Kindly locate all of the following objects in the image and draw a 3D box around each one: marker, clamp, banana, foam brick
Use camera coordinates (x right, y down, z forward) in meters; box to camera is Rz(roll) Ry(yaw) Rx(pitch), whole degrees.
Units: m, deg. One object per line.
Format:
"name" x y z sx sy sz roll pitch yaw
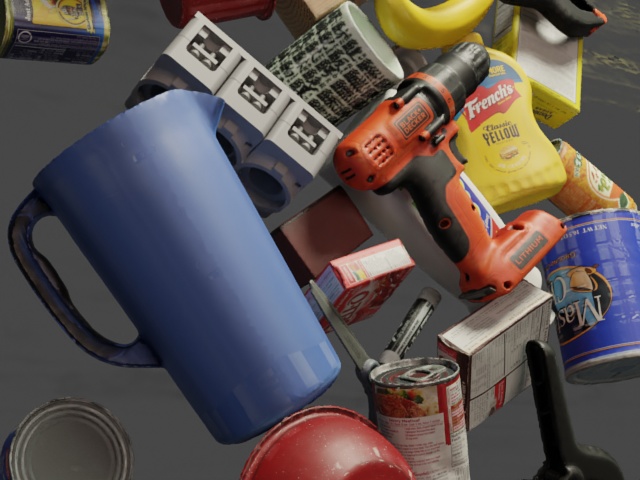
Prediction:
"marker" 0.069 0.087 0.908 0.020 0.020 0.121 43 54 -8
"clamp" 0.203 0.193 0.903 0.209 0.036 0.164 34 81 -25
"banana" 0.103 -0.205 0.964 0.037 0.070 0.197 35 24 27
"foam brick" -0.006 0.001 0.879 0.078 0.053 0.051 -36 90 -36
"clamp" 0.223 -0.262 1.079 0.171 0.039 0.120 18 55 -41

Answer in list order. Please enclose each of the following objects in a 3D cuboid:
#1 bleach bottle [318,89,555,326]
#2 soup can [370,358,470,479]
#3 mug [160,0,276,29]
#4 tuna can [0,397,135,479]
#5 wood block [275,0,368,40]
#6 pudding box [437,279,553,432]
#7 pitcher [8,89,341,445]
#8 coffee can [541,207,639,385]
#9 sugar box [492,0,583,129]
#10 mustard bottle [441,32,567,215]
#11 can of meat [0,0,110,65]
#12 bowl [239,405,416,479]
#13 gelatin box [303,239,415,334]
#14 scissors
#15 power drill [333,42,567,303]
"bleach bottle" 0.118 -0.013 0.956 0.250 0.068 0.102 43 56 -11
"soup can" 0.077 0.148 0.812 0.068 0.069 0.102 -14 102 -35
"mug" -0.096 -0.231 0.906 0.081 0.093 0.117 -15 41 -20
"tuna can" -0.172 0.152 0.721 0.086 0.034 0.086 13 63 -27
"wood block" 0.046 -0.276 0.958 0.206 0.090 0.091 -35 92 -11
"pudding box" 0.148 0.097 0.903 0.113 0.090 0.039 -30 42 -34
"pitcher" -0.099 0.028 0.774 0.243 0.149 0.144 58 36 -1
"coffee can" 0.265 0.054 0.989 0.102 0.103 0.140 4 67 -30
"sugar box" 0.229 -0.212 1.122 0.093 0.048 0.176 24 55 -21
"mustard bottle" 0.159 -0.123 1.021 0.096 0.058 0.191 -17 75 -1
"can of meat" -0.216 -0.188 0.830 0.083 0.058 0.102 -1 70 -33
"bowl" 0.019 0.193 0.715 0.161 0.055 0.162 6 80 -39
"gelatin box" 0.025 0.042 0.855 0.073 0.089 0.030 -17 66 -35
"scissors" 0.035 0.124 0.831 0.201 0.016 0.096 42 62 -35
"power drill" 0.122 -0.056 0.898 0.184 0.057 0.187 -43 97 -25
